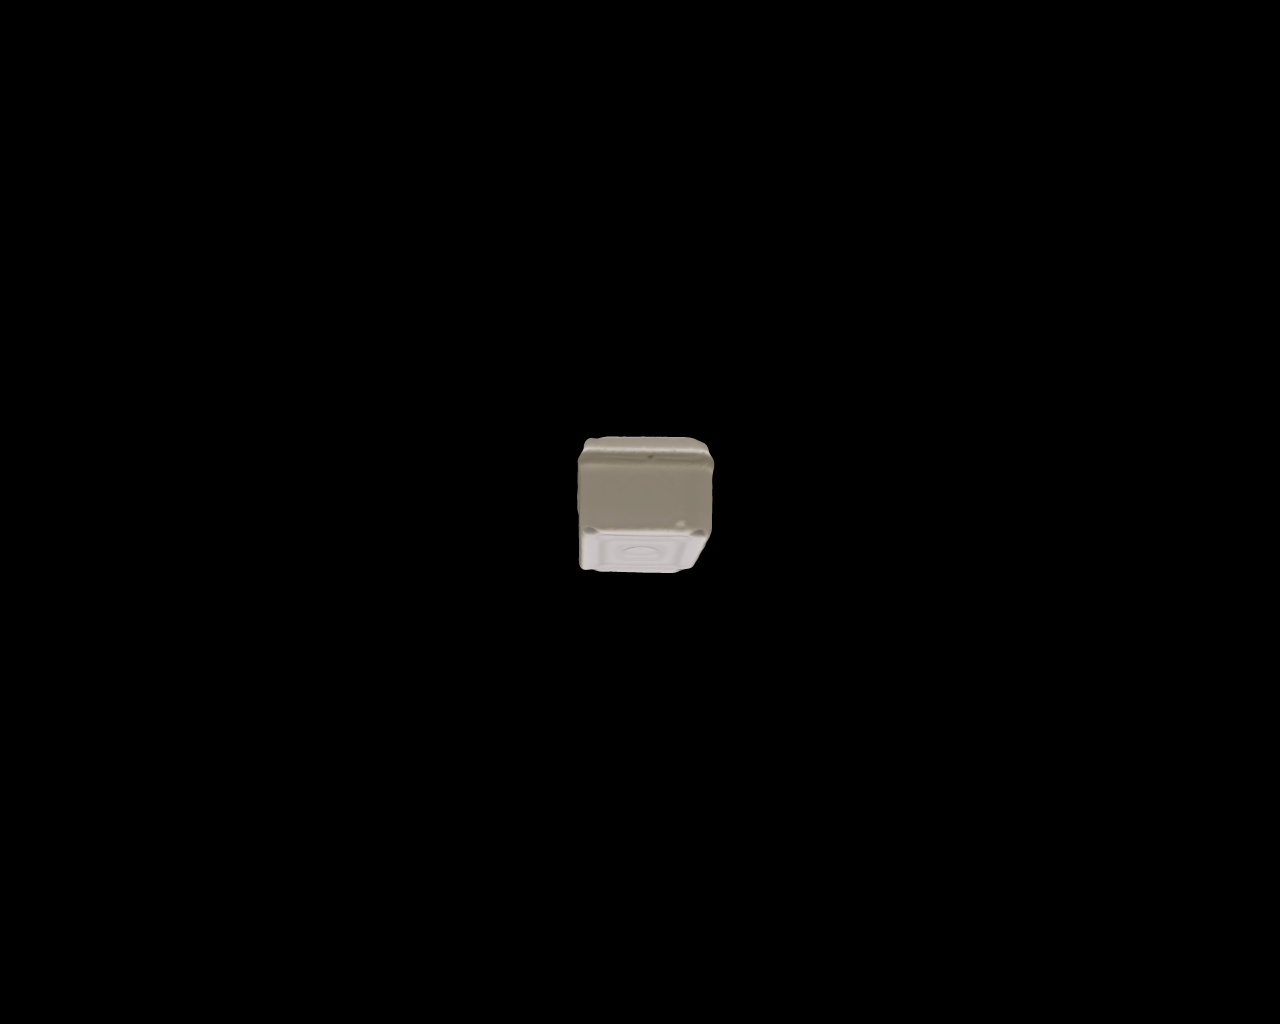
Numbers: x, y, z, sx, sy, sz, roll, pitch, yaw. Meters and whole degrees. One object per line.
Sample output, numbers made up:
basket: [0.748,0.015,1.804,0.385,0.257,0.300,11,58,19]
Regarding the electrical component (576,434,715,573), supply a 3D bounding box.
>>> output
electrical component: [0.001,-0.003,0.650,0.078,0.057,0.113,1,-15,-3]
